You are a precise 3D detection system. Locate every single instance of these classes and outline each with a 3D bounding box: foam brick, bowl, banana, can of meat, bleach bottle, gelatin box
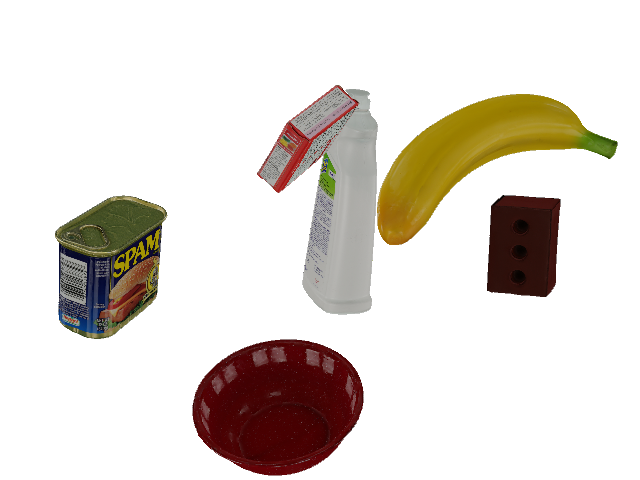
[{"bbox_3d":[0.173,0.004,0.910,0.053,0.078,0.051,5,15,20],"label":"foam brick"},{"bbox_3d":[-0.037,0.168,1.010,0.162,0.055,0.162,-5,38,4],"label":"bowl"},{"bbox_3d":[0.097,-0.053,0.652,0.197,0.037,0.070,-23,46,-31],"label":"banana"},{"bbox_3d":[-0.174,0.022,0.886,0.057,0.084,0.102,18,29,18],"label":"can of meat"},{"bbox_3d":[0.031,-0.048,1.239,0.068,0.251,0.103,-2,22,-23],"label":"bleach bottle"},{"bbox_3d":[-0.012,-0.093,0.967,0.089,0.030,0.073,-44,-7,-44],"label":"gelatin box"}]
